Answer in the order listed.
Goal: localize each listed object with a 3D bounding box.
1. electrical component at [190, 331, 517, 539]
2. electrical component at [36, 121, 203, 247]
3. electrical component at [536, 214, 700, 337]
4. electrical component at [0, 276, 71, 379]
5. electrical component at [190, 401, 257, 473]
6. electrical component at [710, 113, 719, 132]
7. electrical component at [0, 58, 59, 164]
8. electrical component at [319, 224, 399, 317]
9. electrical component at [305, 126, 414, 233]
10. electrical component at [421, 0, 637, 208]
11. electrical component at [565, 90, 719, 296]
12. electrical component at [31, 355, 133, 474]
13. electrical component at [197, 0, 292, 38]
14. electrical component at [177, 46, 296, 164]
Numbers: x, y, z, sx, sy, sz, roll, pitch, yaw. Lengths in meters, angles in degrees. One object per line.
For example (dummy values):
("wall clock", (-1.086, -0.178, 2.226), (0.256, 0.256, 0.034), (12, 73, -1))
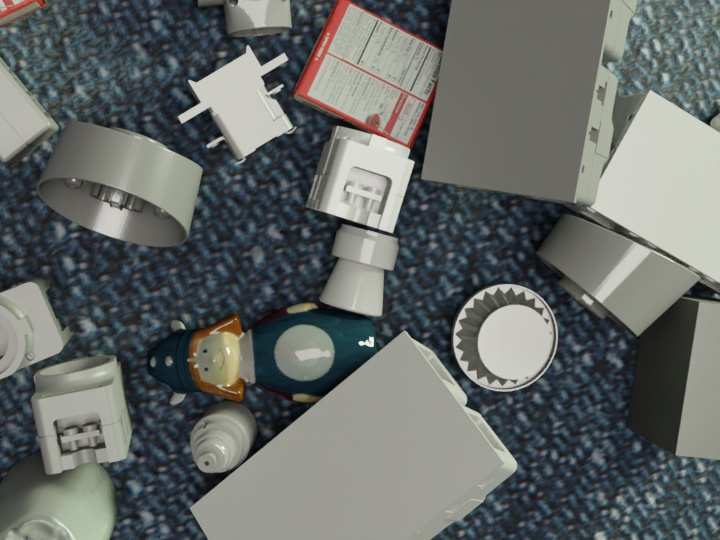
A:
("electrical component", (-0.003, 0.144, 0.706), (0.186, 0.060, 0.105), (-40, 66, 7))
("electrical component", (-0.151, -0.054, 0.684), (0.099, 0.099, 0.064), (19, 85, -10))
("electrical component", (0.173, -0.002, 0.738), (0.099, 0.099, 0.064), (39, 94, -10))
("electrical component", (-0.241, 0.044, 0.696), (0.089, 0.056, 0.050), (-22, 98, -7))
("electrical component", (-0.094, 0.115, 0.718), (0.040, 0.078, 0.040), (1, 100, 5))
("electrical component", (0.290, -0.113, 0.775), (0.078, 0.040, 0.040), (-40, 100, -4))
("electrical component", (-0.246, -0.093, 0.688), (0.077, 0.047, 0.065), (-40, 99, -4))
("electrical component", (0.000, 0.000, 0.736), (0.045, 0.045, 0.055), (14, 92, -10))
("electrical component", (-0.001, -0.060, 0.708), (0.050, 0.089, 0.055), (17, 92, -10))
("electrical component", (0.116, -0.142, 0.709), (0.105, 0.060, 0.186), (12, 94, 27))
("electrical component", (0.232, -0.050, 0.761), (0.150, 0.062, 0.089), (29, 91, -10))
("electrical component", (-0.178, 0.089, 0.693), (0.050, 0.089, 0.055), (-10, 96, -8))
("electrical component", (-0.088, -0.193, 0.706), (0.079, 0.044, 0.077), (-8, 96, -9))
("electrical component", (-0.079, -0.109, 0.717), (0.081, 0.042, 0.063), (-32, 102, -5))
